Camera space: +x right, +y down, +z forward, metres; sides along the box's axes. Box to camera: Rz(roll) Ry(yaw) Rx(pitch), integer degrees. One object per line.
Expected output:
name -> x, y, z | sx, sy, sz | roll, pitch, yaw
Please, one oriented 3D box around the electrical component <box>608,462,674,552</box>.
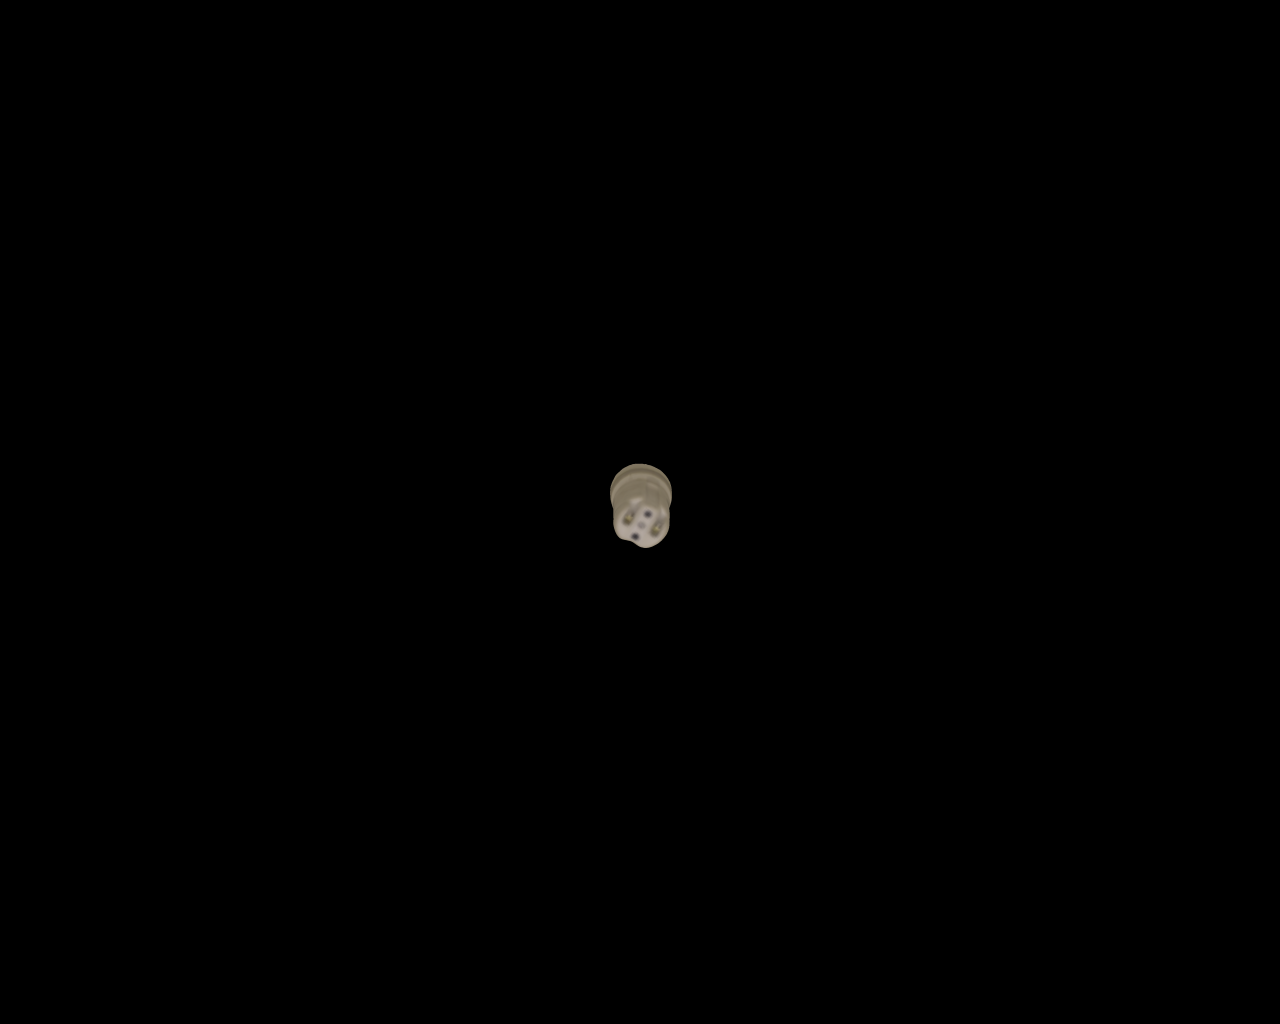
electrical component -> 0.001, -0.003, 0.650 | 0.040, 0.040, 0.046 | 0, 30, 0
